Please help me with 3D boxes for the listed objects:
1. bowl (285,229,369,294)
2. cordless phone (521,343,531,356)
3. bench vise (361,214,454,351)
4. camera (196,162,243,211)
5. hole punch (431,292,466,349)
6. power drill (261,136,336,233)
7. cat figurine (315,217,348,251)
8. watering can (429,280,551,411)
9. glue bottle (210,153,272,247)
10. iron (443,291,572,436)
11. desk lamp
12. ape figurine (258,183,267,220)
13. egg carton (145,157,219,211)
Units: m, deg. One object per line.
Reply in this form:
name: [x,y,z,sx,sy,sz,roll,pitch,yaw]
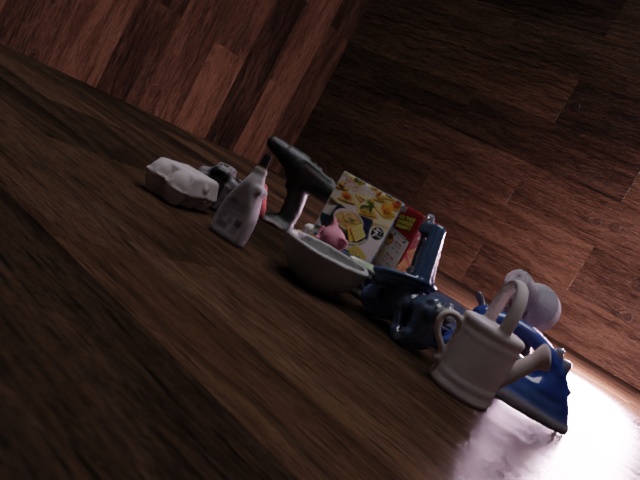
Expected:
bowl: [0.000,0.050,1.038,0.167,0.075,0.167,29,7,-3]
cordless phone: [0.491,0.204,1.448,0.094,0.185,0.147,22,10,-47]
bench vise: [0.185,0.072,1.019,0.206,0.219,0.122,35,9,40]
camera: [-0.211,-0.118,1.303,0.143,0.101,0.137,29,7,-3]
hole punch: [0.236,0.158,1.138,0.108,0.091,0.101,31,7,17]
power drill: [-0.078,-0.134,1.510,0.230,0.208,0.075,28,7,-6]
cat figurine: [0.011,0.004,1.242,0.067,0.118,0.127,27,7,-19]
watering can: [0.262,0.150,0.865,0.173,0.194,0.100,26,7,-22]
glue bottle: [-0.130,-0.078,1.033,0.078,0.173,0.037,32,7,26]
iron: [0.342,0.208,0.998,0.257,0.141,0.119,31,7,15]
desk lamp: [0.443,0.178,1.323,0.204,0.213,0.117,23,9,-43]
ape figurine: [-0.161,-0.102,1.429,0.076,0.092,0.078,31,7,18]
egg carton: [-0.269,-0.108,1.125,0.107,0.069,0.151,31,7,17]
